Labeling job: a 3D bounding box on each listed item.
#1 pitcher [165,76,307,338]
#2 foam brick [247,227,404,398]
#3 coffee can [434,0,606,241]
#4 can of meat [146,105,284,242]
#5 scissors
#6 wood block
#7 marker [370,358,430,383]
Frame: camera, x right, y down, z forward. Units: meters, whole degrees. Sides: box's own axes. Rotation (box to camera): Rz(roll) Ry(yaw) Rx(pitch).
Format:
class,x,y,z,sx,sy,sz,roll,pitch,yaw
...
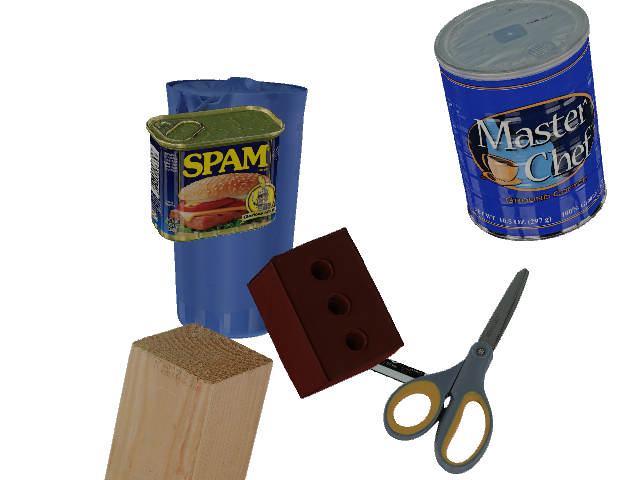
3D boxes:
class,x,y,z,sx,sy,sz,roll,pitch,yaw
pitcher,-0.077,-0.037,1.039,0.149,0.243,0.145,-2,14,-17
foam brick,0.002,0.043,0.614,0.052,0.078,0.051,-23,-9,-27
coffee can,0.143,-0.085,0.750,0.103,0.140,0.103,-11,37,8
can of meat,-0.081,-0.051,0.823,0.102,0.084,0.057,-10,32,-24
scissors,0.112,0.098,0.881,0.096,0.201,0.016,7,-37,13
wood block,-0.121,0.188,0.917,0.090,0.206,0.090,22,18,27
marker,0.062,0.127,1.091,0.121,0.020,0.020,21,4,11
